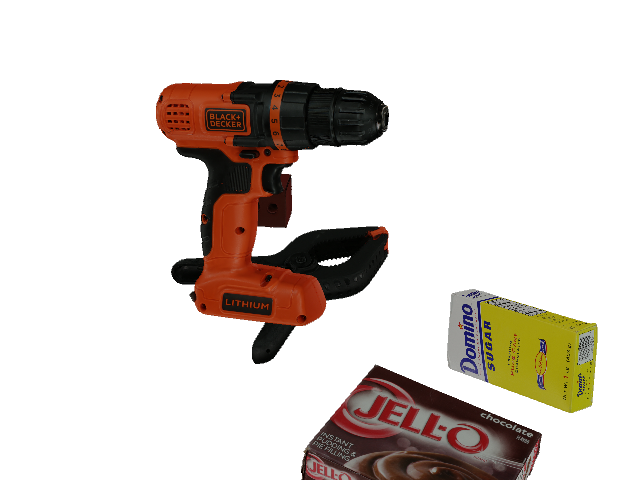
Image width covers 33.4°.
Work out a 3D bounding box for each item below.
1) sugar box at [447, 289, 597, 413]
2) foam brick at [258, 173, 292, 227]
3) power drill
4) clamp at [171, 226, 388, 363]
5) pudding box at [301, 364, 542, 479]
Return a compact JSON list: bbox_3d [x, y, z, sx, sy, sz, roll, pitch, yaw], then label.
[{"bbox_3d":[0.217,0.118,1.173,0.048,0.093,0.177,-9,16,-42],"label":"sugar box"},{"bbox_3d":[-0.077,-0.052,1.332,0.078,0.053,0.051,3,28,7],"label":"foam brick"},{"bbox_3d":[-0.036,-0.031,0.828,0.185,0.188,0.057,5,17,21],"label":"power drill"},{"bbox_3d":[-0.017,0.040,1.013,0.209,0.036,0.165,-17,38,-21],"label":"clamp"},{"bbox_3d":[0.059,0.127,0.616,0.114,0.039,0.089,22,37,20],"label":"pudding box"}]
